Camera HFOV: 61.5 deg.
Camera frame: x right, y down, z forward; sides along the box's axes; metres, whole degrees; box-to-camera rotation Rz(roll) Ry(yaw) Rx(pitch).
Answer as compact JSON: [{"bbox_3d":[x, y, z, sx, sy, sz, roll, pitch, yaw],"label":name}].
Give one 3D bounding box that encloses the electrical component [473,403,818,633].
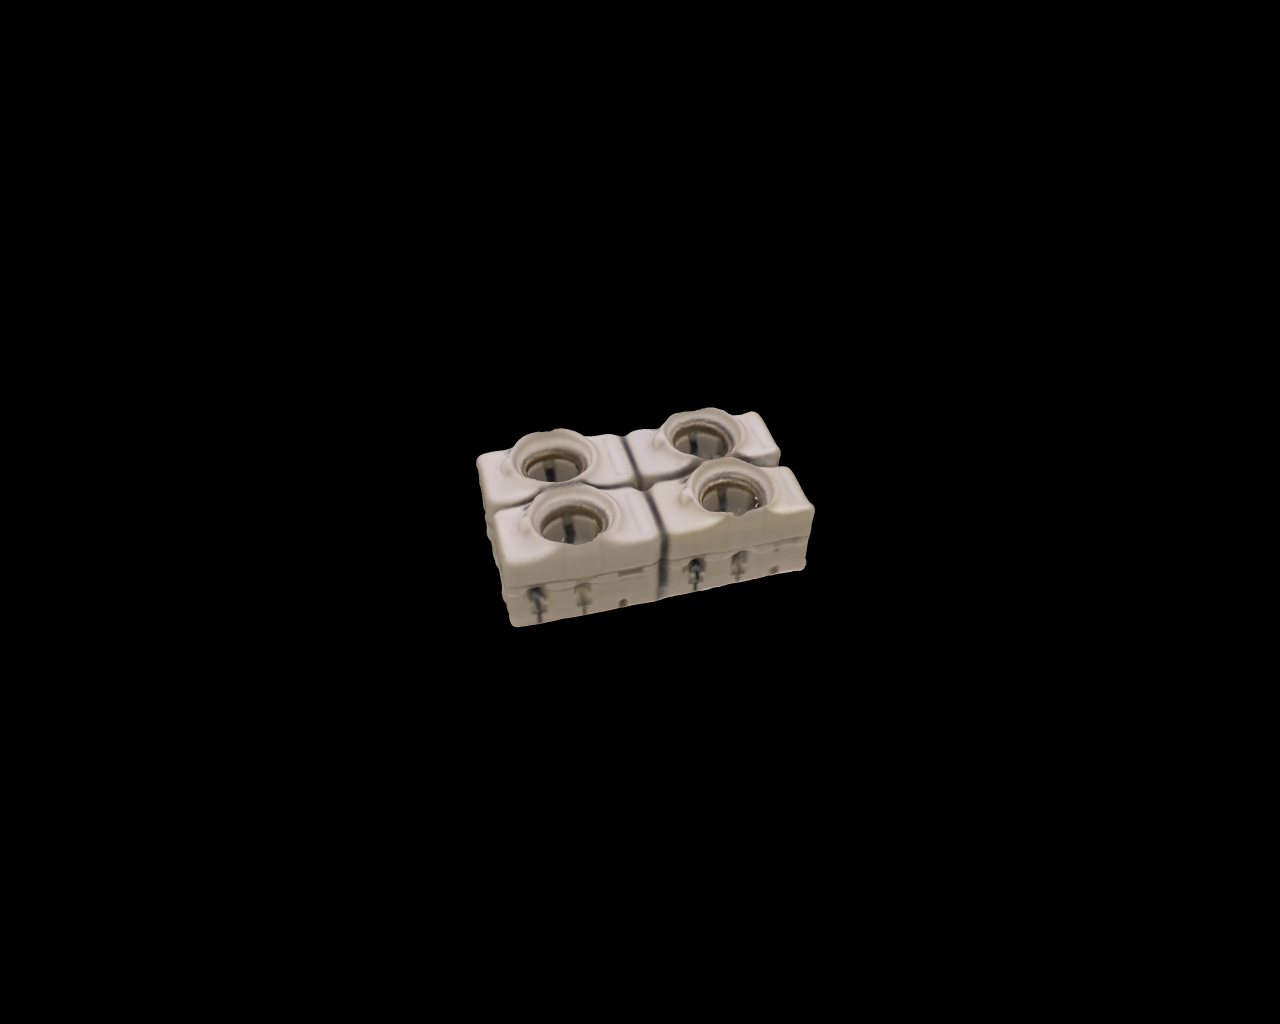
[{"bbox_3d":[0.001,-0.003,0.650,0.186,0.060,0.105,-10,43,-11],"label":"electrical component"}]
